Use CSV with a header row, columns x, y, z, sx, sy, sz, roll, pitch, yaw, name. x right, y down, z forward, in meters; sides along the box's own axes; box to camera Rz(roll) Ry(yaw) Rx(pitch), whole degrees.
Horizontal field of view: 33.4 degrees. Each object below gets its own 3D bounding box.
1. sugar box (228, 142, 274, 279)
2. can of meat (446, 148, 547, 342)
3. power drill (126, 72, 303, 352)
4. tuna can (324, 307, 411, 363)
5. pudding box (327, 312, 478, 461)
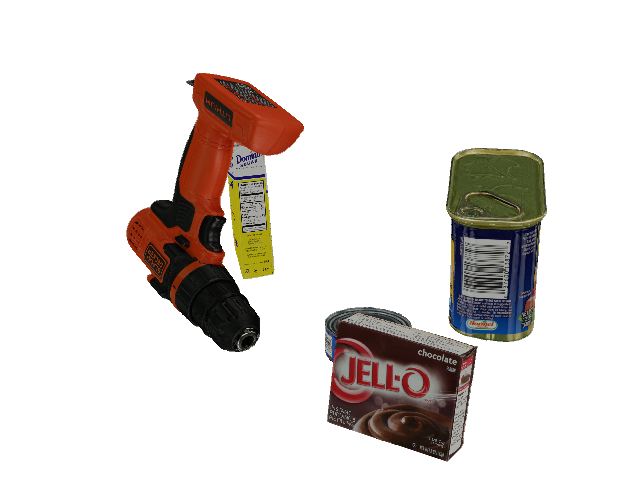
x,y,z,sx,sy,sz,roll,pitch,yaw,name
-0.089,-0.051,1.318,0.048,0.176,0.093,-10,24,-8,sugar box
0.107,0.002,0.658,0.057,0.084,0.102,3,28,8,can of meat
-0.082,-0.026,0.862,0.057,0.188,0.185,5,27,-44,power drill
0.047,0.098,1.058,0.086,0.034,0.086,1,19,0,tuna can
0.064,0.115,0.858,0.114,0.090,0.039,13,18,25,pudding box
